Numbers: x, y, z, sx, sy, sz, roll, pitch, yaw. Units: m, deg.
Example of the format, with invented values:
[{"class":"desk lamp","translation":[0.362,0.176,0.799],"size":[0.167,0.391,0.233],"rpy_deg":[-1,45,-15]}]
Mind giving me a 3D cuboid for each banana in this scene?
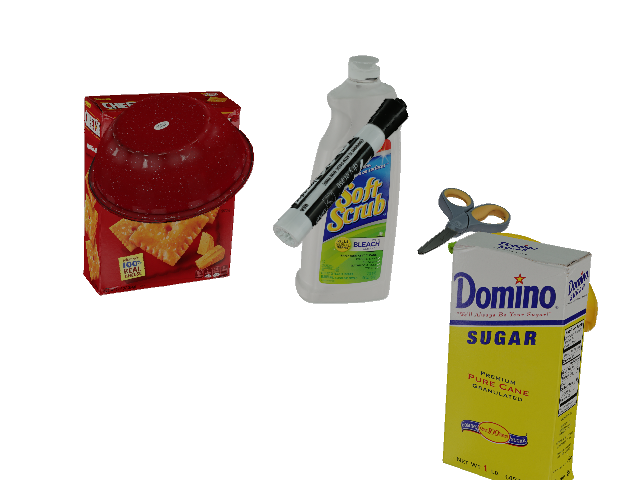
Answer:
[{"class":"banana","translation":[0.213,0.034,1.047],"size":[0.069,0.037,0.198],"rpy_deg":[-34,36,-18]}]

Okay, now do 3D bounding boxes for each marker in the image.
[{"class":"marker","translation":[0.015,-0.044,0.647],"size":[0.020,0.121,0.020],"rpy_deg":[33,-25,17]}]

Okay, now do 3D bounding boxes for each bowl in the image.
[{"class":"bowl","translation":[-0.146,-0.090,1.010],"size":[0.162,0.055,0.162],"rpy_deg":[-3,45,3]}]

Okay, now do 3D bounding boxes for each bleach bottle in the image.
[{"class":"bleach bottle","translation":[0.029,-0.061,1.079],"size":[0.102,0.251,0.068],"rpy_deg":[-1,25,-8]}]

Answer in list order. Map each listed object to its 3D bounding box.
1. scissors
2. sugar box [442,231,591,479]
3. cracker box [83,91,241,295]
[{"class":"scissors","translation":[0.143,-0.025,1.220],"size":[0.201,0.016,0.096],"rpy_deg":[-12,40,-46]},{"class":"sugar box","translation":[0.140,0.088,0.774],"size":[0.093,0.176,0.048],"rpy_deg":[12,21,37]},{"class":"cracker box","translation":[-0.180,-0.054,1.205],"size":[0.163,0.214,0.072],"rpy_deg":[-7,25,-28]}]
